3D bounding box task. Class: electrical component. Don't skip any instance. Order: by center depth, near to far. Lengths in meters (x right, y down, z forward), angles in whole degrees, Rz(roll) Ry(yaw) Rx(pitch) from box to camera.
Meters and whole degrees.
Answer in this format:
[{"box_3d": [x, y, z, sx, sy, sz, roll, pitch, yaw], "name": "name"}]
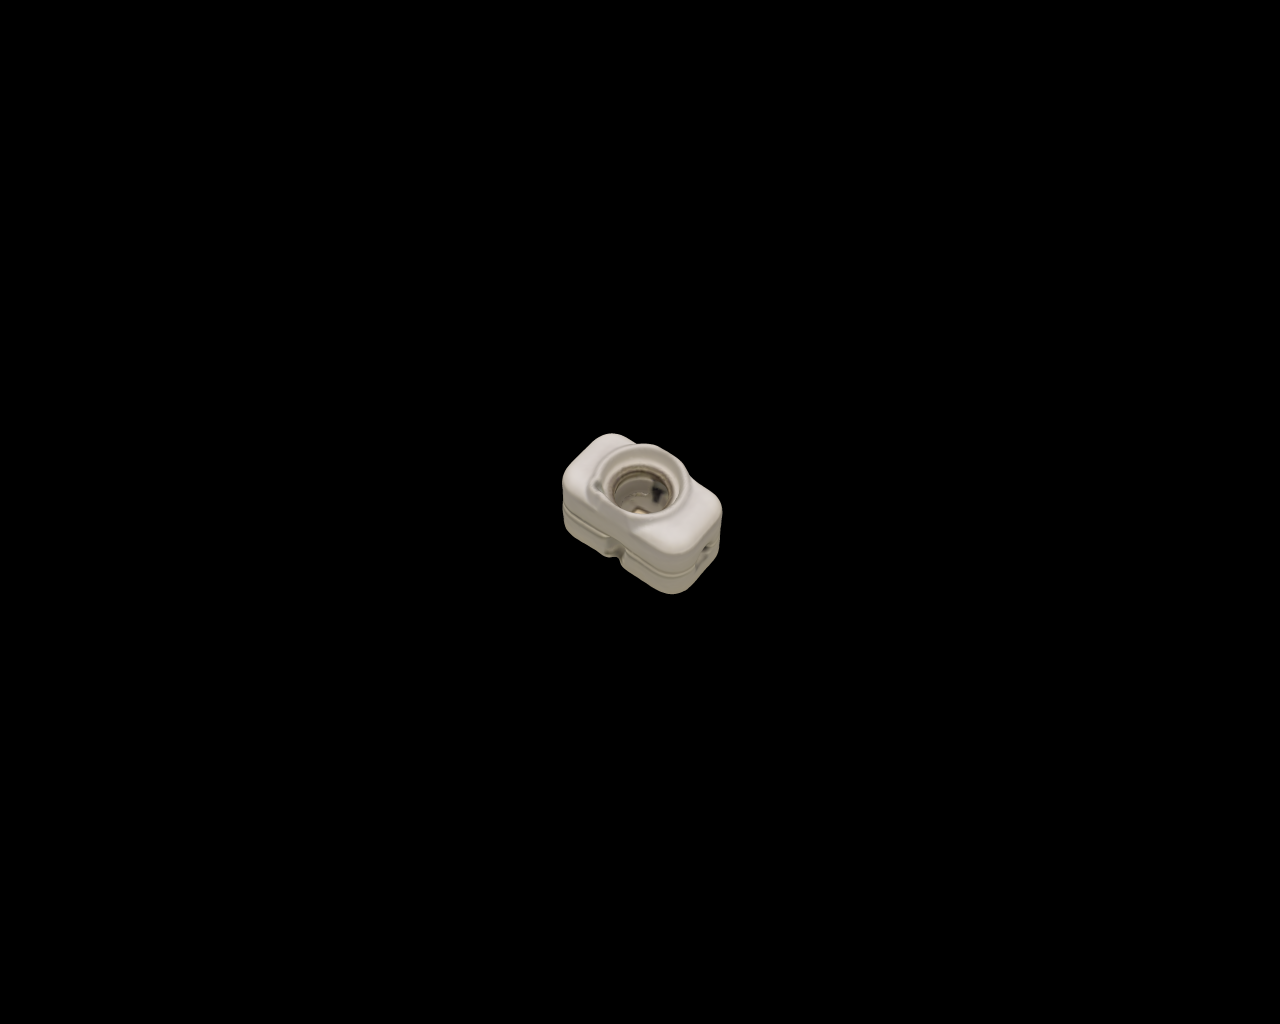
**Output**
[{"box_3d": [0.001, -0.003, 0.650, 0.095, 0.054, 0.059, 33, -29, 21], "name": "electrical component"}]
